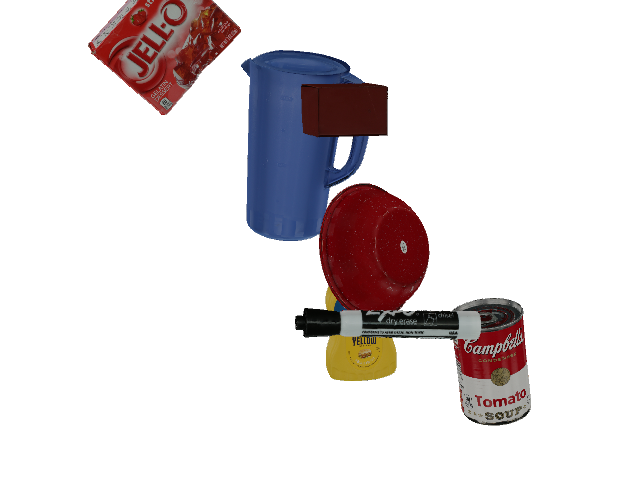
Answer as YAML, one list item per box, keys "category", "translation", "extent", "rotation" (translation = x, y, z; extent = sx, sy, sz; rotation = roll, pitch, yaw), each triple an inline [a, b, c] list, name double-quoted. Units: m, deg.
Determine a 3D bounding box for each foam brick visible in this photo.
- category: "foam brick"
  translation: [0.024, -0.133, 1.091]
  extent: [0.078, 0.051, 0.053]
  rotation: [-3, 13, -19]

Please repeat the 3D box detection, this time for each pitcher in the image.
- category: "pitcher"
  translation: [-0.028, -0.125, 1.428]
  extent: [0.144, 0.243, 0.149]
  rotation: [-4, 24, -22]

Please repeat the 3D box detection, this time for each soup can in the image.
- category: "soup can"
  translation: [0.161, 0.114, 1.009]
  extent: [0.068, 0.102, 0.068]
  rotation: [-8, 19, 3]

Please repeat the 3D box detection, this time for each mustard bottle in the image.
- category: "mustard bottle"
  translation: [0.055, 0.094, 1.443]
  extent: [0.096, 0.192, 0.058]
  rotation: [-3, 20, -7]

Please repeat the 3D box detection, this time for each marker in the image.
- category: "marker"
  translation: [0.044, 0.054, 0.694]
  extent: [0.121, 0.020, 0.020]
  rotation: [1, 0, -8]

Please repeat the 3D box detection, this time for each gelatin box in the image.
- category: "gelatin box"
  translation: [-0.115, -0.150, 0.792]
  extent: [0.073, 0.089, 0.030]
  rotation: [41, 4, -29]

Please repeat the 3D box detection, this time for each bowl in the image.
- category: "bowl"
  translation: [0.075, 0.010, 1.229]
  extent: [0.161, 0.162, 0.055]
  rotation: [0, -7, -43]
